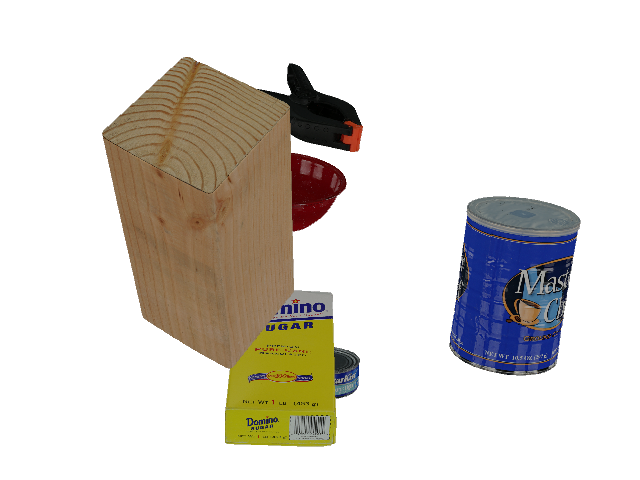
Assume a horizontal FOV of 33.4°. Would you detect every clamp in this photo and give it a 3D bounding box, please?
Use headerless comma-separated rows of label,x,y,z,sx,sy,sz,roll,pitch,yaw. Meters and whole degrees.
clamp,-0.030,-0.135,1.097,0.120,0.039,0.172,-21,38,-28

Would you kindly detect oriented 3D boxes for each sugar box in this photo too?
sugar box,-0.034,0.108,0.948,0.093,0.048,0.176,2,34,-3

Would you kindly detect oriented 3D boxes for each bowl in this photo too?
bowl,-0.051,-0.054,1.287,0.162,0.055,0.162,4,26,-2

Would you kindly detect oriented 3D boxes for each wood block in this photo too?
wood block,-0.080,-0.013,0.757,0.090,0.090,0.206,28,-33,20

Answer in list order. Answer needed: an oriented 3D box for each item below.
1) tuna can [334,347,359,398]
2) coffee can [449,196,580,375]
tuna can,0.001,0.148,1.197,0.086,0.034,0.086,1,14,0
coffee can,0.179,0.040,0.992,0.103,0.140,0.103,4,18,-2
